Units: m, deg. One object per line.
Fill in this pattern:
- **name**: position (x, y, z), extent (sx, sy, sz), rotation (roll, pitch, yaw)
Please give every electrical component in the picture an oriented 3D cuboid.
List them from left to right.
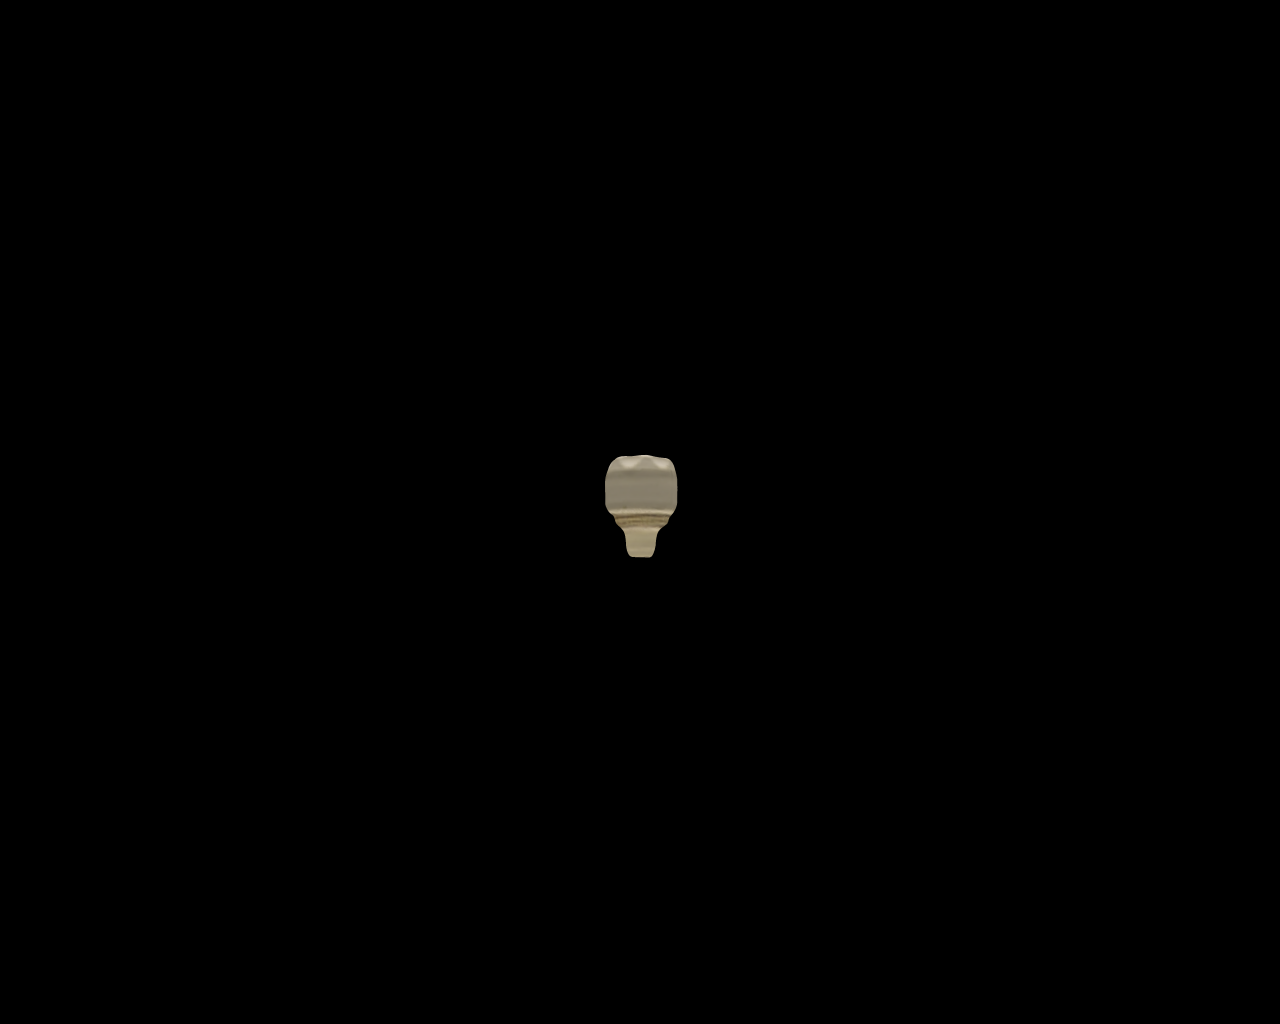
- **electrical component**: position (0.001, -0.003, 0.650), extent (0.043, 0.062, 0.043), rotation (0, -5, 0)
